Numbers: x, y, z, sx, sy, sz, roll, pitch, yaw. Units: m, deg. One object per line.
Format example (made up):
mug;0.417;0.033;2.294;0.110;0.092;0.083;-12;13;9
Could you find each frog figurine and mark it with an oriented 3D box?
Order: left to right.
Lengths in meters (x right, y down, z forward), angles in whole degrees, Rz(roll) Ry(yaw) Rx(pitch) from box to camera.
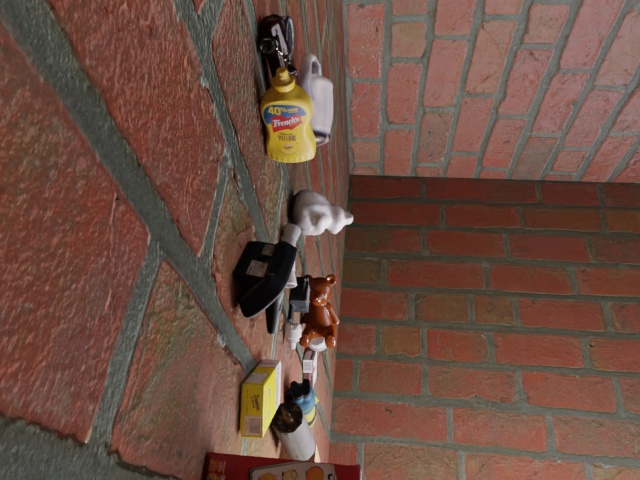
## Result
frog figurine;0.004;-0.066;1.316;0.140;0.159;0.120;-78;167;-60

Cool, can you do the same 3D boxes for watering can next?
watering can;-0.015;-0.337;1.297;0.349;0.104;0.224;-32;124;-82
